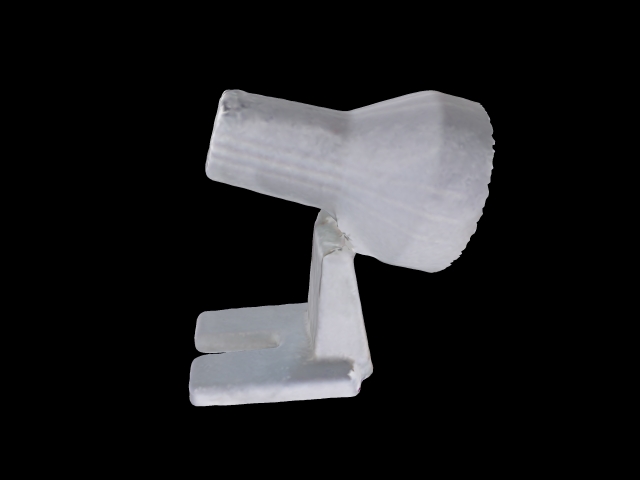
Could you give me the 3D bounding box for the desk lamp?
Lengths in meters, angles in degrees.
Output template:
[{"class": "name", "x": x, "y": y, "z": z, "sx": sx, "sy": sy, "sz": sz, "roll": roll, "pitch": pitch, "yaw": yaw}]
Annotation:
[{"class": "desk lamp", "x": 0.004, "y": 0.001, "z": 0.400, "sx": 0.203, "sy": 0.214, "sz": 0.117, "roll": -4, "pitch": 28, "yaw": -7}]
